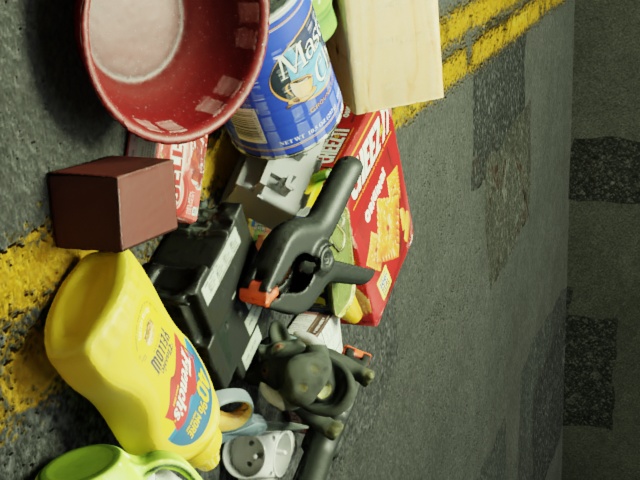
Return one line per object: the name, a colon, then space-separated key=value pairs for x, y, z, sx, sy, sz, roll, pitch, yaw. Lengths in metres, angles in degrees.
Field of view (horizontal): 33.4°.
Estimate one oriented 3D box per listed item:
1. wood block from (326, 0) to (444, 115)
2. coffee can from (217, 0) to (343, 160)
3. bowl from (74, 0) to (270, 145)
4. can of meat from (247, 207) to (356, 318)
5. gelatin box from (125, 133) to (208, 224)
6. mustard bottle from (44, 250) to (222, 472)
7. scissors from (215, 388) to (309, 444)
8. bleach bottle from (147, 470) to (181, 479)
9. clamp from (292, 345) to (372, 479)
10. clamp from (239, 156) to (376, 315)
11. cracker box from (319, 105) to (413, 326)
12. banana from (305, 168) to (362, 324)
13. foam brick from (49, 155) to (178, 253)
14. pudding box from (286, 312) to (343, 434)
wood block: x=0.050 y=-0.231 z=0.964 sx=0.091 sy=0.090 sz=0.206 roll=-121 pitch=-159 yaw=-60
coffee can: x=-0.046 y=-0.148 z=0.854 sx=0.140 sy=0.103 sz=0.102 roll=69 pitch=33 yaw=-49
bowl: x=-0.109 y=-0.148 z=0.719 sx=0.161 sy=0.055 sz=0.162 roll=-18 pitch=115 yaw=-44
can of meat: x=-0.018 y=0.017 z=0.989 sx=0.057 sy=0.084 sz=0.102 roll=-50 pitch=140 yaw=-56
gelatin box: x=-0.114 y=-0.062 z=0.798 sx=0.073 sy=0.030 sz=0.089 roll=24 pitch=72 yaw=-68
mustard bottle: x=-0.117 y=0.102 z=0.746 sx=0.096 sy=0.058 sz=0.191 roll=-81 pitch=153 yaw=-45
scissors: x=-0.074 y=0.166 z=0.899 sx=0.016 sy=0.096 sz=0.201 roll=56 pitch=0 yaw=25
bleach bottle: x=-0.116 y=0.270 z=0.823 sx=0.102 sy=0.068 sz=0.251 roll=-60 pitch=145 yaw=-48
clamp: x=-0.001 y=0.203 z=1.030 sx=0.165 sy=0.036 sz=0.209 roll=113 pitch=0 yaw=-59
clamp: x=-0.006 y=0.001 z=0.886 sx=0.171 sy=0.039 sz=0.120 roll=-27 pitch=114 yaw=-54
cracker box: x=0.038 y=-0.040 z=1.139 sx=0.164 sy=0.072 sz=0.213 roll=-64 pitch=150 yaw=-44
banana: x=-0.004 y=0.005 z=1.046 sx=0.037 sy=0.070 sz=0.198 roll=-42 pitch=138 yaw=-28
foam brick: x=-0.137 y=-0.025 z=0.716 sx=0.078 sy=0.053 sz=0.051 roll=-29 pitch=122 yaw=-64
pudding box: x=-0.007 y=0.132 z=1.106 sx=0.090 sy=0.039 sz=0.113 roll=-54 pitch=145 yaw=-53
